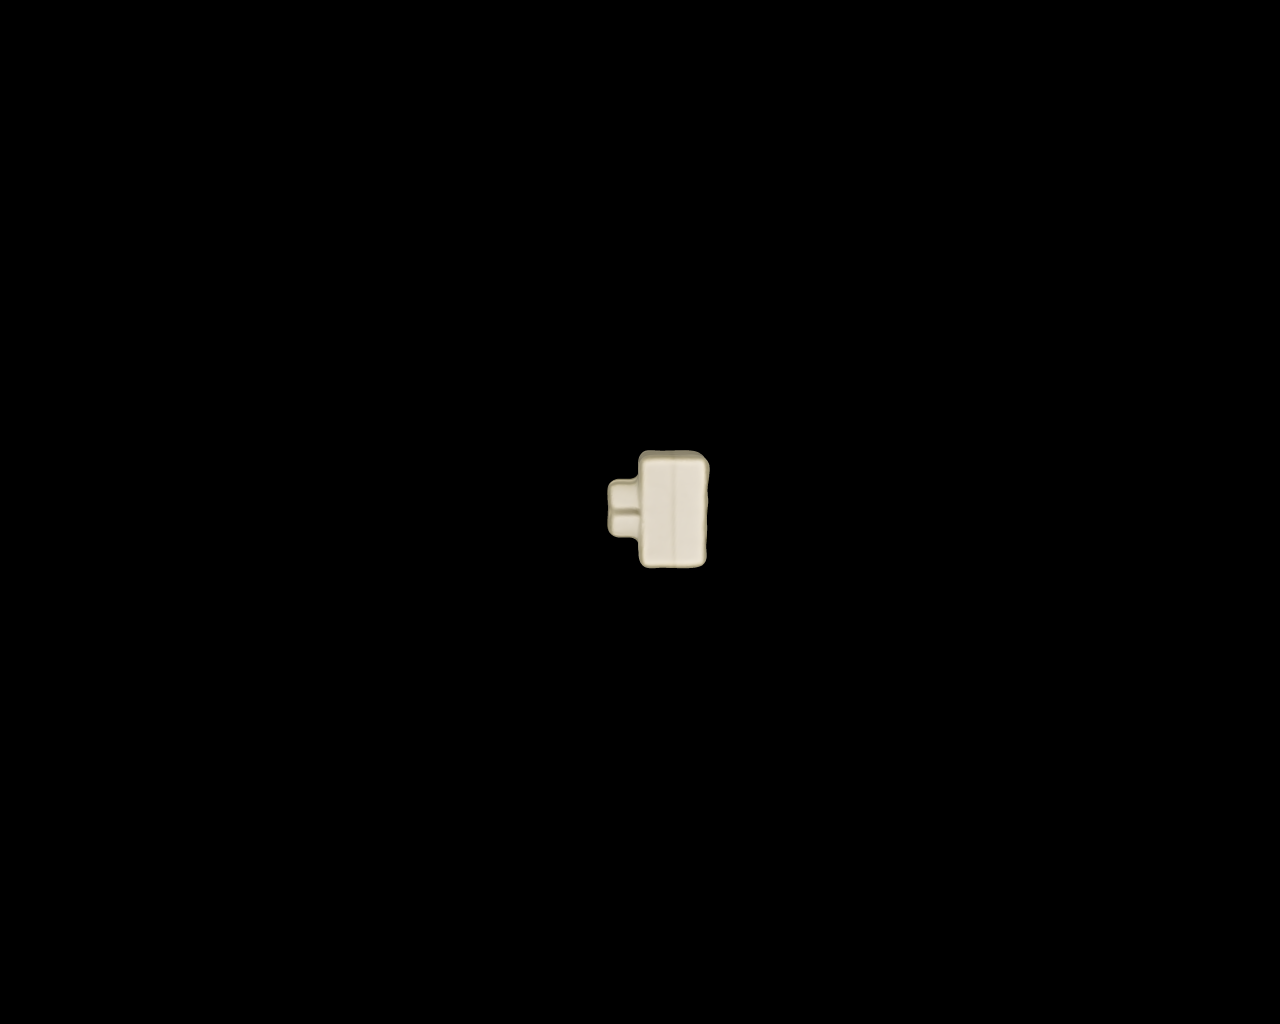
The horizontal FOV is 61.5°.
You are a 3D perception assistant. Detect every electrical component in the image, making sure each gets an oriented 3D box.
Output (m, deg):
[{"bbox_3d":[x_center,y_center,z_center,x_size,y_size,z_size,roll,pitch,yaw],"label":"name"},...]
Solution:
[{"bbox_3d":[0.001,-0.003,0.650,0.077,0.065,0.047,0,8,0],"label":"electrical component"}]
